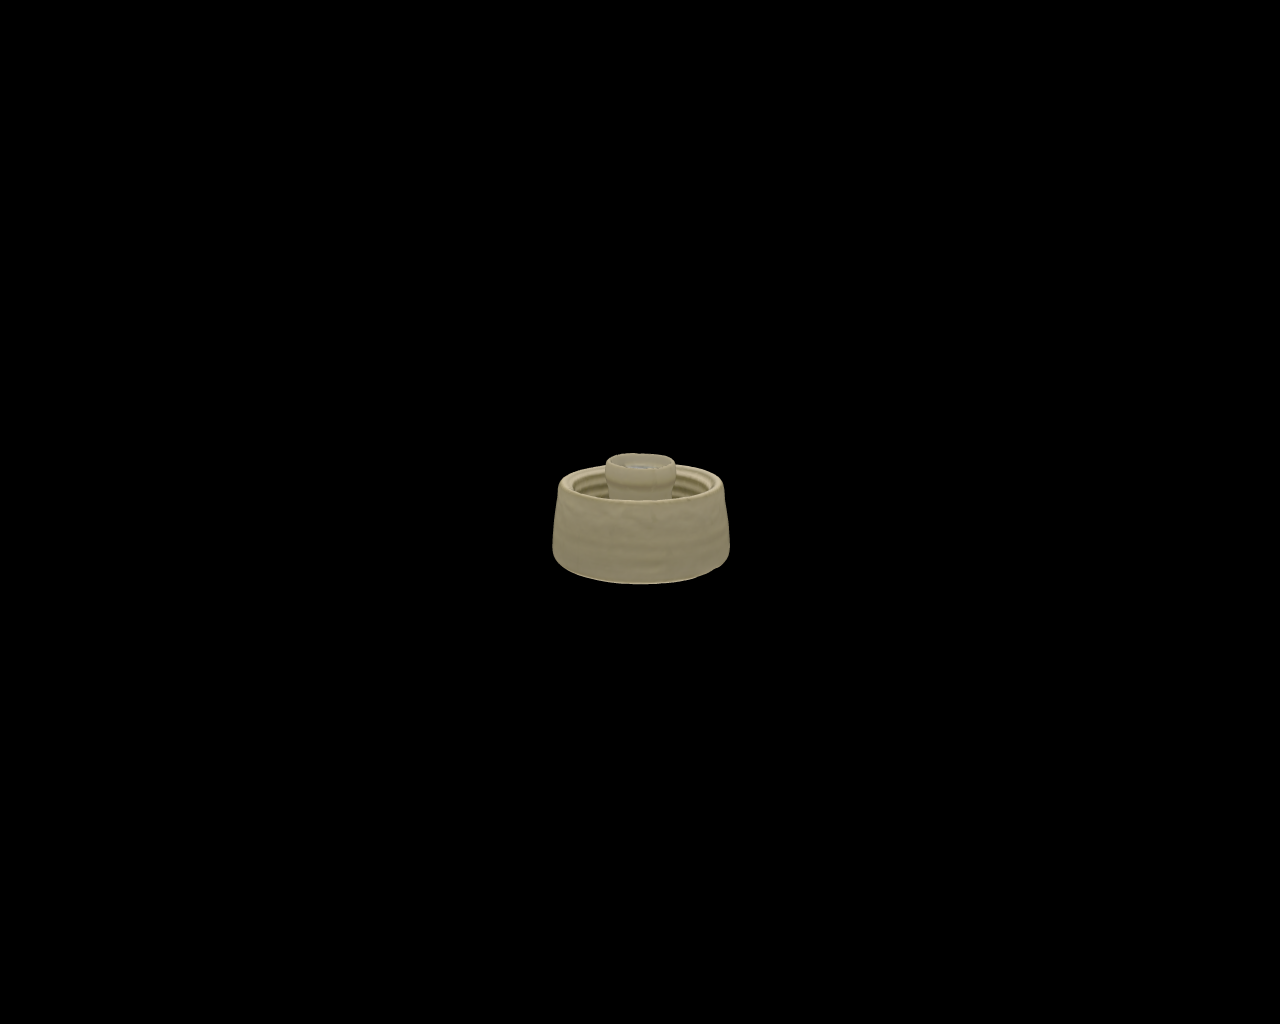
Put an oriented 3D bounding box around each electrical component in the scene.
[{"bbox_3d":[0.001,-0.003,0.650,0.108,0.060,0.108,0,16,0],"label":"electrical component"}]
